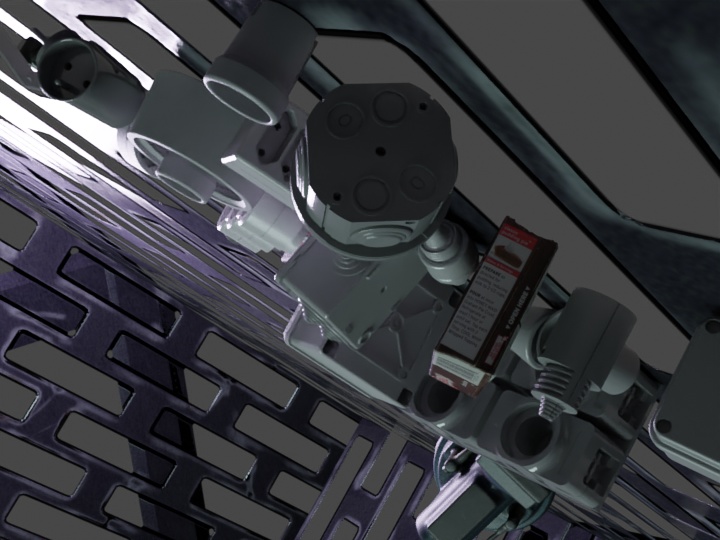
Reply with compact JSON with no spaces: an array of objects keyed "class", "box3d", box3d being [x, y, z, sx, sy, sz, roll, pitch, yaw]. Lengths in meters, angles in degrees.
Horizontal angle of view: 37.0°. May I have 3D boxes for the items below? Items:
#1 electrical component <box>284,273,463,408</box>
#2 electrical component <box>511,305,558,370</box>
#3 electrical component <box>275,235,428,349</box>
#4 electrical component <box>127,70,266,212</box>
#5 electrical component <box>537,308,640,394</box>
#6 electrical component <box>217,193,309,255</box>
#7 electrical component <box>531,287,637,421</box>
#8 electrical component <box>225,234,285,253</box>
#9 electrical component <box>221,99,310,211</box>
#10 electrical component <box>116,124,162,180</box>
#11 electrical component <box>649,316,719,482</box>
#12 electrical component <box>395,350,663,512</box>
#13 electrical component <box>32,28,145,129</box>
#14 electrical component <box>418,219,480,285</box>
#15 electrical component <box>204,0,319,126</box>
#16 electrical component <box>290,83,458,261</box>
[{"class":"electrical component","box3d":[0.012,0.037,0.849,0.109,0.108,0.056,37,166,-36]},{"class":"electrical component","box3d":[0.113,0.040,0.771,0.044,0.044,0.065,38,172,-40]},{"class":"electrical component","box3d":[0.000,0.000,0.729,0.048,0.099,0.099,40,175,23]},{"class":"electrical component","box3d":[-0.108,-0.081,0.738,0.108,0.060,0.108,29,171,5]},{"class":"electrical component","box3d":[0.158,0.058,0.729,0.065,0.044,0.044,30,172,-28]},{"class":"electrical component","box3d":[-0.062,-0.037,0.854,0.074,0.052,0.138,32,170,-15]},{"class":"electrical component","box3d":[0.134,0.056,0.667,0.043,0.081,0.043,29,170,5]},{"class":"electrical component","box3d":[-0.084,-0.038,0.955,0.065,0.044,0.044,16,164,38]},{"class":"electrical component","box3d":[-0.041,-0.064,0.665,0.083,0.047,0.076,33,170,-19]},{"class":"electrical component","box3d":[-0.151,-0.097,0.805,0.055,0.055,0.047,36,172,-33]},{"class":"electrical component","box3d":[0.217,0.081,0.557,0.113,0.078,0.057,25,172,28]},{"class":"electrical component","box3d":[0.123,0.097,0.838,0.186,0.105,0.060,19,165,49]},{"class":"electrical component","box3d":[-0.195,-0.139,0.742,0.079,0.044,0.077,43,-176,13]},{"class":"electrical component","box3d":[0.052,-0.016,0.679,0.035,0.035,0.061,24,166,32]},{"class":"electrical component","box3d":[-0.045,-0.098,0.506,0.040,0.046,0.040,29,171,5]},{"class":"electrical component","box3d":[0.007,-0.048,0.512,0.080,0.080,0.051,29,166,2]}]
